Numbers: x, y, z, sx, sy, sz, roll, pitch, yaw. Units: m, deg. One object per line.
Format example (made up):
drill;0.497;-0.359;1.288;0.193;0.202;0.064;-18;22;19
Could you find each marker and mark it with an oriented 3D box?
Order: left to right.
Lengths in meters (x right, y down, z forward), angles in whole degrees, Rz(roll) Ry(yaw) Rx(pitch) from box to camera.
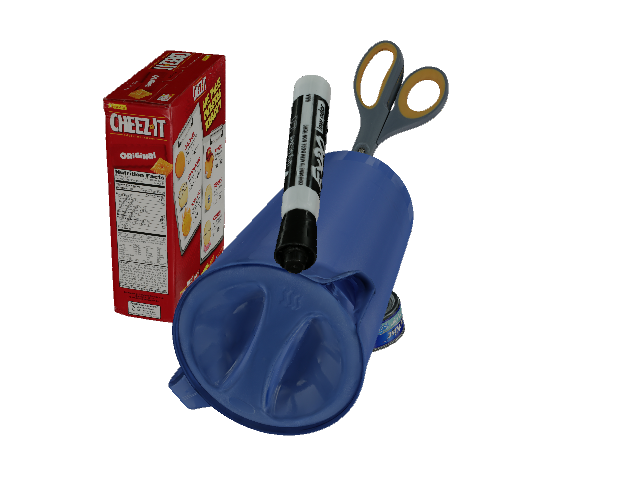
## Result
marker;-0.008;-0.033;0.499;0.020;0.121;0.020;3;-43;2

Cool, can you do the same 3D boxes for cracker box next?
cracker box;-0.144;-0.055;1.012;0.072;0.214;0.164;7;26;10

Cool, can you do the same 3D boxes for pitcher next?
pitcher;-0.013;0.029;0.799;0.149;0.145;0.242;10;28;12

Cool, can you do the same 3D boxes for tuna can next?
tuna can;0.043;0.081;1.106;0.086;0.034;0.086;-9;25;4

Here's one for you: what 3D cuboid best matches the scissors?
scissors;0.058;-0.083;0.963;0.096;0.202;0.016;8;-11;11
